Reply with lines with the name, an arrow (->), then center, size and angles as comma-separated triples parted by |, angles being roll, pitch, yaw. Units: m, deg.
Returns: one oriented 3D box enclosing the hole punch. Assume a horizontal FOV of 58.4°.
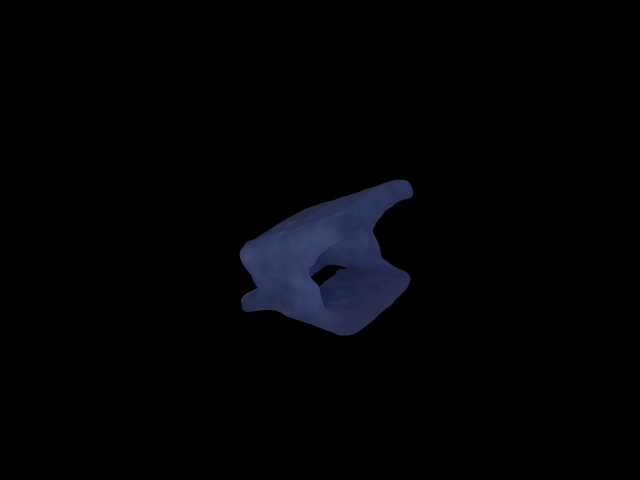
hole punch -> 0.004, 0.001, 0.400 | 0.100, 0.091, 0.109 | 14, 27, 29
